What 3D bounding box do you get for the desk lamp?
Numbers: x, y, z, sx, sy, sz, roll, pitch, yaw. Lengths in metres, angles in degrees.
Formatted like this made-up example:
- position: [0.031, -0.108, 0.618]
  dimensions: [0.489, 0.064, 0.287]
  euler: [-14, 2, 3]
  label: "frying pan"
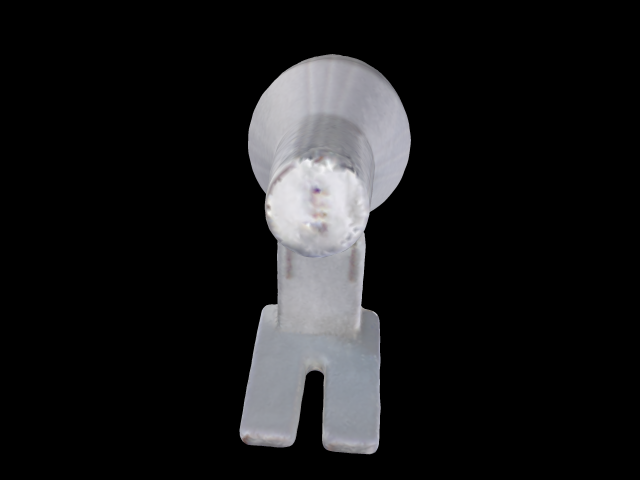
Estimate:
- position: [0.004, 0.001, 0.400]
  dimensions: [0.118, 0.214, 0.203]
  euler: [2, 40, 2]
  label: "desk lamp"
